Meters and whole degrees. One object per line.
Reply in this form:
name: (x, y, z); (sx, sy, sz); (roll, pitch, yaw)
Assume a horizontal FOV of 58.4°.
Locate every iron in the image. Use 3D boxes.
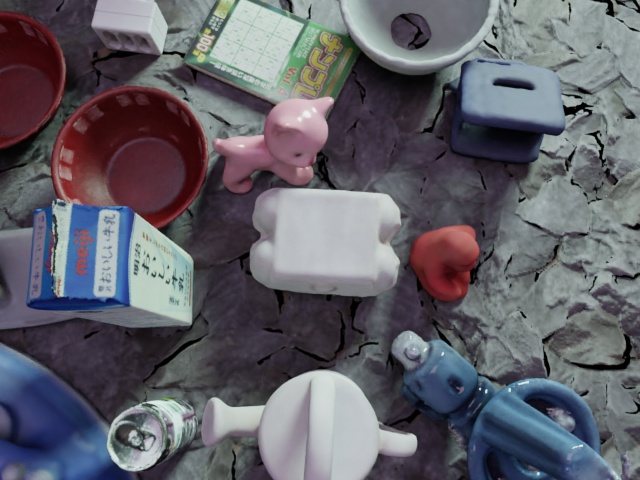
iron: (-0.290, 0.172, 0.509); (0.258, 0.141, 0.119); (26, 80, 6)

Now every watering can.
watering can: (-0.009, 0.163, 0.479); (0.173, 0.194, 0.101); (-15, 78, -2)

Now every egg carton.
egg carton: (0.005, 0.002, 0.576); (0.150, 0.069, 0.107); (2, 78, 2)

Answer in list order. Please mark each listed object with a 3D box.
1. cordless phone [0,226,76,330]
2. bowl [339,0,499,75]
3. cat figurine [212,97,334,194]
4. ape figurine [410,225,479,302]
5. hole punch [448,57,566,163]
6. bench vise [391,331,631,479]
cordless phone: (-0.292, 0.025, 0.518); (0.147, 0.185, 0.094); (-11, 78, -1)
bowl: (0.103, -0.246, 0.624); (0.167, 0.075, 0.167); (0, 78, 1)
cat figurine: (-0.045, -0.100, 0.574); (0.128, 0.118, 0.067); (-10, 78, -1)
ape figurine: (0.128, 0.016, 0.559); (0.076, 0.092, 0.078); (38, 81, 8)
hole punch: (0.191, -0.143, 0.592); (0.108, 0.091, 0.101); (8, 78, 3)
bench vise: (0.144, 0.160, 0.464); (0.207, 0.220, 0.121); (21, 79, 6)
